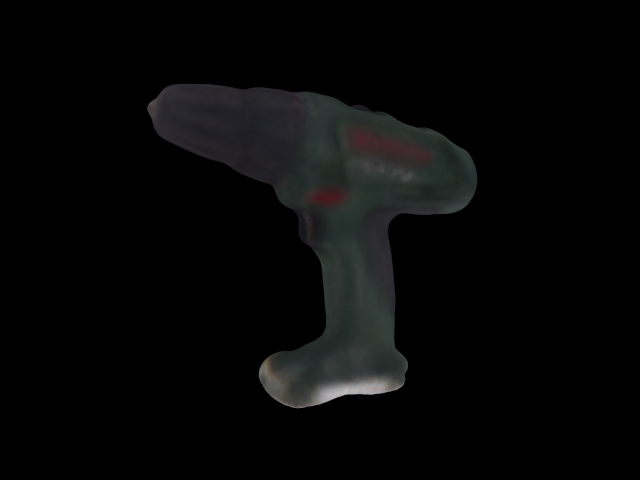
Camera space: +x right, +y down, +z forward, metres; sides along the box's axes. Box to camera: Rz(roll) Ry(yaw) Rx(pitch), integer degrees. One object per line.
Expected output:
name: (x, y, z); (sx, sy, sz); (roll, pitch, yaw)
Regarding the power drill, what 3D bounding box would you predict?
power drill: (0.004, 0.001, 0.400); (0.230, 0.208, 0.075); (-5, 11, -24)
